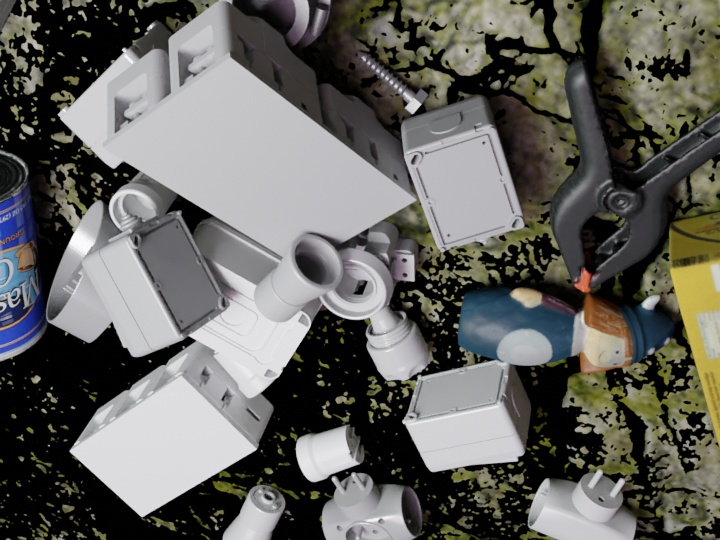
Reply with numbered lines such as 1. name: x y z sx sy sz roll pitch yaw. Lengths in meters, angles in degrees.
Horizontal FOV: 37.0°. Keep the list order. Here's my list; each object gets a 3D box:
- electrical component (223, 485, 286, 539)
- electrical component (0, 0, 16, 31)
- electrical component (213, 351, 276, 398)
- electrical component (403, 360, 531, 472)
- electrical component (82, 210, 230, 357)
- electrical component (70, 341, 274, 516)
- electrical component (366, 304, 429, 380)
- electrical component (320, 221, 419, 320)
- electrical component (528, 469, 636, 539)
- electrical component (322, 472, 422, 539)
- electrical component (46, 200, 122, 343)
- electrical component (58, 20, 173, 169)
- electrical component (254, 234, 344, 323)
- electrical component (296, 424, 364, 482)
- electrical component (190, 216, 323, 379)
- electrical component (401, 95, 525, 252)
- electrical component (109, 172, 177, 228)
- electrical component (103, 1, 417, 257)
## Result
1. electrical component: -0.093 0.226 0.971 0.044 0.044 0.065 25 119 -1
2. electrical component: -0.276 -0.185 0.740 0.047 0.075 0.083 36 123 -9
3. electrical component: -0.092 0.075 0.876 0.040 0.040 0.046 -36 101 30
4. electrical component: 0.081 0.117 0.843 0.096 0.061 0.061 -15 116 23
5. electrical component: -0.150 0.005 0.765 0.061 0.062 0.096 -22 99 34
6. electrical component: -0.159 0.133 0.917 0.150 0.061 0.089 -34 108 30
7. electrical component: 0.025 0.051 0.828 0.043 0.043 0.062 -17 114 24
8. electrical component: 0.000 0.000 0.794 0.078 0.057 0.058 5 122 12
9. electrical component: 0.187 0.192 0.872 0.077 0.043 0.079 22 124 1
10. electrical component: 0.003 0.202 0.925 0.077 0.044 0.079 -16 123 23
11. electrical component: -0.204 0.004 0.829 0.064 0.099 0.099 37 123 -17
12. electrical component: -0.160 -0.117 0.760 0.096 0.061 0.061 -35 107 30
13. electrical component: -0.046 0.009 0.758 0.044 0.044 0.065 39 136 -10
14. electrical component: -0.025 0.153 0.908 0.046 0.040 0.040 -21 114 19
15. electrical component: -0.091 0.020 0.830 0.113 0.057 0.078 30 124 -5
16. electrical component: 0.071 -0.062 0.732 0.062 0.061 0.096 -17 121 10
17. electrical component: -0.161 -0.053 0.810 0.040 0.046 0.040 7 123 10
18. electrical component: -0.063 -0.085 0.709 0.105 0.060 0.186 -29 141 26
